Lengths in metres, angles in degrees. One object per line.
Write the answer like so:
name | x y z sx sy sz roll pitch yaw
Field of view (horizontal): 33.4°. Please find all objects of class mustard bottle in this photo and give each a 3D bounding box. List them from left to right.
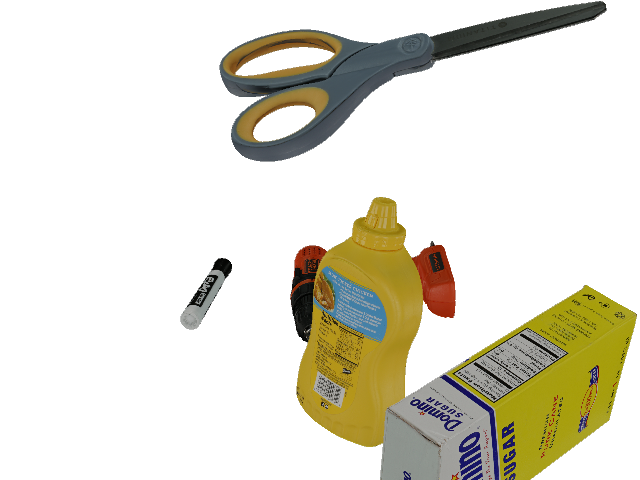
mustard bottle | 0.034 0.058 0.837 0.058 0.192 0.096 -11 28 -40

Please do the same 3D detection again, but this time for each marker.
marker | -0.109 0.049 1.033 0.020 0.020 0.121 0 24 12

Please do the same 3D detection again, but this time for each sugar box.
sugar box | 0.111 0.103 0.626 0.175 0.093 0.048 -28 45 -35

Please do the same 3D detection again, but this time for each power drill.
power drill | 0.058 0.058 1.234 0.187 0.057 0.184 -2 28 0

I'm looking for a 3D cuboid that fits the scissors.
scissors | 0.037 -0.080 0.539 0.202 0.096 0.016 1 -36 22
